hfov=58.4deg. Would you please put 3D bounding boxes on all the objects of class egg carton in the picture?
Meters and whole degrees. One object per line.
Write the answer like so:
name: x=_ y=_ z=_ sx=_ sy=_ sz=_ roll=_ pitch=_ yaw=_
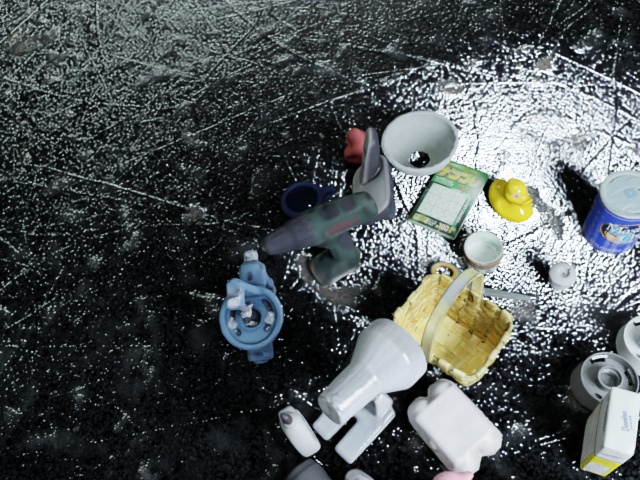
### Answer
egg carton: x=0.225 y=0.317 z=0.971 sx=0.107 sy=0.069 sz=0.150 roll=-38 pitch=61 yaw=-12

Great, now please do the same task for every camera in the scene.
camera: x=0.015 y=0.418 z=0.934 sx=0.143 sy=0.101 sz=0.136 roll=-39 pitch=61 yaw=-12

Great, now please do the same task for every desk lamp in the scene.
desk lamp: x=0.076 y=0.251 z=0.951 sx=0.117 sy=0.214 sz=0.203 roll=38 pitch=73 yaw=26

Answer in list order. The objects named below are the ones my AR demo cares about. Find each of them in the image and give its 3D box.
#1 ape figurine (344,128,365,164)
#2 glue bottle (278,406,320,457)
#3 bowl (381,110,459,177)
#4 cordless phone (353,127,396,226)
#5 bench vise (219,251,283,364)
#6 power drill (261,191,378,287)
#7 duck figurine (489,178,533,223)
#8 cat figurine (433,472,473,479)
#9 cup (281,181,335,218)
ape figurine: x=0.083 y=-0.218 z=1.287 sx=0.078 sy=0.092 sz=0.076 roll=-40 pitch=61 yaw=-12
glue bottle: x=-0.043 y=0.313 z=0.961 sx=0.037 sy=0.173 sz=0.078 roll=-31 pitch=60 yaw=-8
bowl: x=0.220 y=-0.200 z=1.262 sx=0.167 sy=0.075 sz=0.167 roll=-4 pitch=60 yaw=8
cordless phone: x=0.105 y=-0.129 z=1.178 sx=0.094 sy=0.185 sz=0.147 roll=-8 pitch=60 yaw=6
bench vise: x=-0.145 y=0.107 z=1.070 sx=0.121 sy=0.220 sz=0.207 roll=-24 pitch=59 yaw=-3
power drill: x=0.010 y=0.004 z=1.106 sx=0.230 sy=0.209 sz=0.075 roll=-31 pitch=60 yaw=-8
duck figurine: x=0.391 y=-0.094 z=1.164 sx=0.077 sy=0.086 sz=0.104 roll=-32 pitch=60 yaw=-8
cat figurine: x=0.181 y=0.405 z=0.901 sx=0.127 sy=0.118 sz=0.067 roll=-12 pitch=59 yaw=4
cup: x=-0.018 y=-0.070 z=1.220 sx=0.118 sy=0.095 sz=0.091 roll=-24 pitch=59 yaw=-3
